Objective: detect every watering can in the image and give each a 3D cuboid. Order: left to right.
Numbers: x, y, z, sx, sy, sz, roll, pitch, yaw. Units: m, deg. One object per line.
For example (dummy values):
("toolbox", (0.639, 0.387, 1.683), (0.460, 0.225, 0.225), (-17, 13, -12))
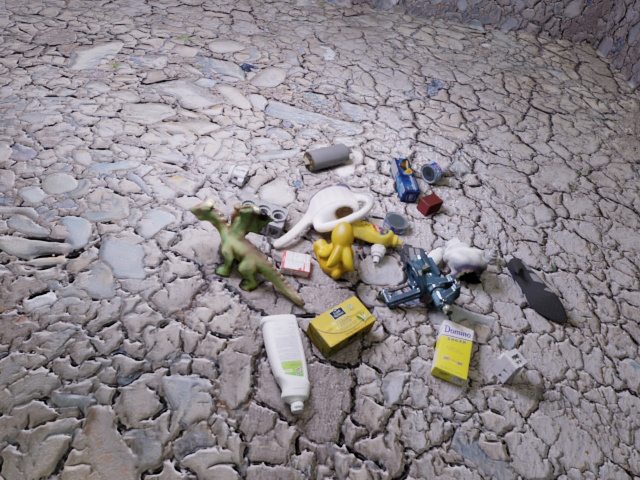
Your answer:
("watering can", (0.005, -0.084, 1.675), (0.347, 0.102, 0.229), (-20, 28, 1))

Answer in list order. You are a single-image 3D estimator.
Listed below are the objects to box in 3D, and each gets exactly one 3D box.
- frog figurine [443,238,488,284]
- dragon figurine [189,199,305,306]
("frog figurine", (0.472, 0.053, 1.688), (0.137, 0.120, 0.163), (-4, 57, 6))
("dragon figurine", (-0.194, 0.012, 1.454), (0.412, 0.237, 0.124), (26, 40, 13))
